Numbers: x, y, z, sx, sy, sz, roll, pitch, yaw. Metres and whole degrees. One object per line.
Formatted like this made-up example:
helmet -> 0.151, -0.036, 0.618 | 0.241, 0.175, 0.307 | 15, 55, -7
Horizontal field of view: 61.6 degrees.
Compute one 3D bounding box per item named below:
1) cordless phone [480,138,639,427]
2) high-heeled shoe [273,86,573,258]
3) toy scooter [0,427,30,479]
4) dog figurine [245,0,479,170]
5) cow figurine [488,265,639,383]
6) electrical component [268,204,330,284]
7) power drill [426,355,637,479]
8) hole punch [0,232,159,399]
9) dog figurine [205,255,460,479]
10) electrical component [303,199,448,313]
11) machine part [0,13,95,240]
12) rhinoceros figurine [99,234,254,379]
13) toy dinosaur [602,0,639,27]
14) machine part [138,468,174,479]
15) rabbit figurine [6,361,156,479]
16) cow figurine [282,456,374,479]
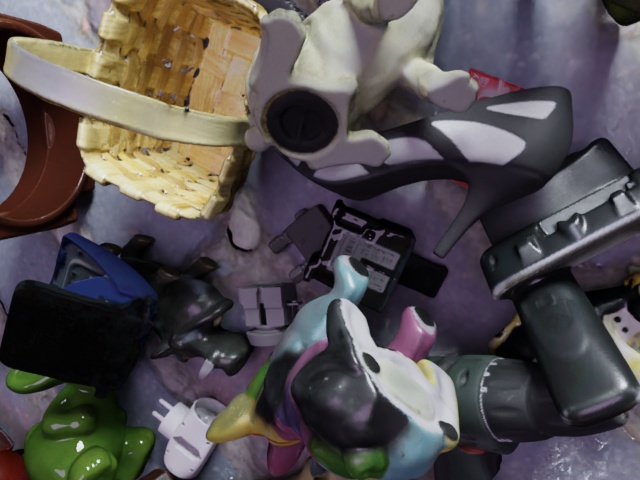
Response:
cordless phone -> 0.189, 0.025, 0.359 | 0.147, 0.184, 0.088 | -31, 117, 21
high-heeled shoe -> 0.062, -0.090, 0.426 | 0.249, 0.086, 0.145 | 37, 99, 33
toy scooter -> -0.424, 0.271, 0.640 | 0.075, 0.135, 0.184 | -43, 86, 19
dog figurine -> 0.022, -0.155, 0.401 | 0.172, 0.191, 0.121 | -15, 130, 17
cow figurine -> 0.223, 0.069, 0.423 | 0.167, 0.068, 0.098 | -41, 81, 21
electrical component -> -0.001, -0.002, 0.508 | 0.094, 0.021, 0.063 | -36, 87, 21
power drill -> 0.137, 0.188, 0.430 | 0.232, 0.086, 0.207 | -4, 113, 46
hole punch -> -0.214, 0.068, 0.499 | 0.116, 0.092, 0.142 | 23, 118, -16
dog figurine -> -0.007, 0.135, 0.421 | 0.108, 0.192, 0.219 | 32, 117, -17
electrical component -> 0.053, 0.021, 0.466 | 0.119, 0.048, 0.074 | 27, 103, -1
machine part -> -0.306, -0.103, 0.497 | 0.087, 0.201, 0.200 | 2, 100, 14
rhinoceros figurine -> -0.153, 0.069, 0.545 | 0.190, 0.073, 0.112 | 26, 106, 13
toy dinosaur -> 0.165, -0.206, 0.320 | 0.471, 0.198, 0.105 | 43, 111, 7
machine part -> -0.161, 0.333, 0.569 | 0.180, 0.056, 0.179 | 19, 120, 37
rabbit figurine -> -0.250, 0.169, 0.589 | 0.159, 0.121, 0.170 | 17, 92, 25
cow figurine -> -0.015, 0.264, 0.531 | 0.195, 0.085, 0.127 | -26, 97, 22
